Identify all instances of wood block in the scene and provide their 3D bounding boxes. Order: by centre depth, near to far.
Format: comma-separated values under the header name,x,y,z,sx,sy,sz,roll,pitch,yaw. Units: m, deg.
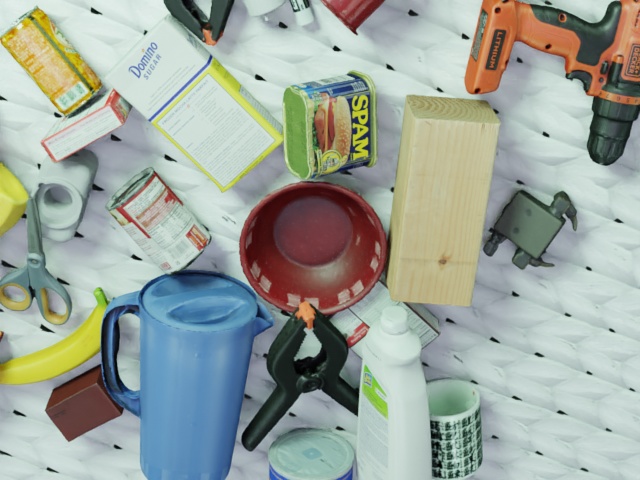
name,x,y,z,sx,sy,sz,roll,pitch,yaw
wood block,0.127,-0.042,1.141,0.091,0.090,0.206,4,113,-3

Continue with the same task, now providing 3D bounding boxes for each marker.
name,x,y,z,sx,sy,sz,roll,pitch,yaw
marker,-0.034,-0.276,1.077,0.020,0.020,0.121,-19,112,8

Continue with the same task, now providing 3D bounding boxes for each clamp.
name,x,y,z,sx,sy,sz,roll,pitch,yaw
clamp,-0.140,-0.278,1.064,0.120,0.039,0.171,4,118,20
clamp,-0.023,0.160,1.216,0.164,0.036,0.210,-16,131,-8

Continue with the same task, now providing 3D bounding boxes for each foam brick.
name,x,y,z,sx,sy,sz,roll,pitch,yaw
foam brick,-0.276,0.192,1.263,0.078,0.051,0.053,-27,110,11

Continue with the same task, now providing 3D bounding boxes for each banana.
name,x,y,z,sx,sy,sz,roll,pitch,yaw
banana,-0.296,0.121,1.236,0.198,0.037,0.069,-37,119,20

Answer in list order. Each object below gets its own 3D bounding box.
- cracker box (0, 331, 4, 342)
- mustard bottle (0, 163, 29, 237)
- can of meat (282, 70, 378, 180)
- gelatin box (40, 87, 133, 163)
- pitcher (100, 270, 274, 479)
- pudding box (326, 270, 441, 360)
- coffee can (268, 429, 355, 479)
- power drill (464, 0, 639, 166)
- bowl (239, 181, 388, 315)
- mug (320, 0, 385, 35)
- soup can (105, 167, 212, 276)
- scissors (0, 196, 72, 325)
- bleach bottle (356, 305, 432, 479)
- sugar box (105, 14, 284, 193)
name,x,y,z,sx,sy,sz,roll,pitch,yaw
cracker box,-0.497,0.139,1.228,0.213,0.072,0.164,25,112,-12
mustard bottle,-0.401,-0.002,1.168,0.096,0.058,0.192,42,111,9
can of meat,0.009,-0.118,1.106,0.083,0.058,0.102,-15,117,-28
gelatin box,-0.241,-0.121,1.113,0.089,0.073,0.030,-28,112,11
pitcher,-0.156,0.164,1.214,0.149,0.144,0.243,28,123,35
pudding box,0.070,0.094,1.229,0.090,0.039,0.113,-42,110,17
coffee can,-0.012,0.315,1.289,0.103,0.103,0.140,1,114,-1
power drill,0.248,-0.175,1.102,0.187,0.057,0.184,7,110,-7
bowl,-0.008,0.001,1.178,0.162,0.055,0.162,0,113,0
mug,0.026,-0.271,1.049,0.081,0.093,0.117,-44,71,11
soup can,-0.175,-0.019,1.162,0.068,0.068,0.102,-35,109,14
scissors,-0.328,0.024,1.172,0.096,0.016,0.202,2,136,11
bleach bottle,0.086,0.188,1.198,0.068,0.103,0.251,-19,127,-27
sugar box,-0.129,-0.142,1.121,0.093,0.048,0.176,-40,105,15
